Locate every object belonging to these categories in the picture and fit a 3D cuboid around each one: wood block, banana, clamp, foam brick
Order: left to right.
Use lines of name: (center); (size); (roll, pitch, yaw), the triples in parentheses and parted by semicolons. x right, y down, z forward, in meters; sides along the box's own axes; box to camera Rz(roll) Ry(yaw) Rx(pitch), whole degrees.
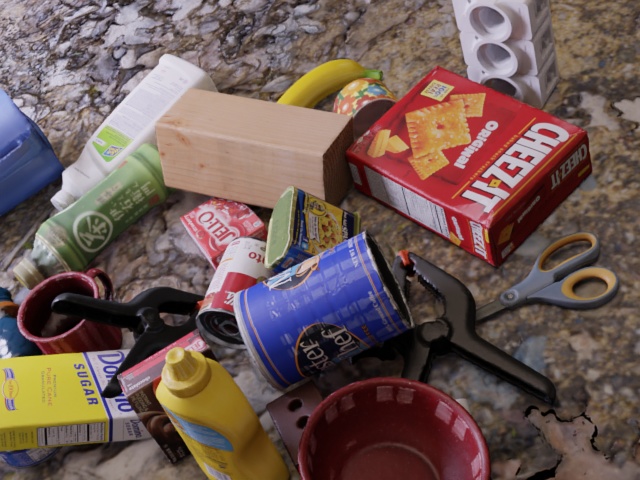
clamp: (-0.188, 0.083, 1.099); (0.171, 0.039, 0.120); (-26, 77, -48)
wood block: (-0.072, -0.100, 1.217); (0.206, 0.090, 0.090); (12, 41, 19)
banana: (-0.015, -0.170, 1.325); (0.197, 0.037, 0.070); (-40, 48, -16)
foam brick: (-0.008, 0.182, 0.990); (0.053, 0.051, 0.078); (-28, 46, -5)
clamp: (0.123, 0.096, 1.019); (0.164, 0.036, 0.210); (-14, 55, 6)

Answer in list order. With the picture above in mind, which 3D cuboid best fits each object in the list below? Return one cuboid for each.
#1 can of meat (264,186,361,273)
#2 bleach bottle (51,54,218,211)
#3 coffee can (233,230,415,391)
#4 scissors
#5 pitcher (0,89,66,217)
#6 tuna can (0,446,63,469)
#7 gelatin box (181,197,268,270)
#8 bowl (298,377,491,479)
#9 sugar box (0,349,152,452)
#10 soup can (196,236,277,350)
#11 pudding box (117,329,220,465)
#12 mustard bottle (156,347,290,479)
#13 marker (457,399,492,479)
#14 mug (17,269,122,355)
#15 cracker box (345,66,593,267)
can of meat: (-0.007, 0.001, 1.121); (0.058, 0.083, 0.102); (-46, 29, 42)
bleach bottle: (-0.245, -0.128, 1.359); (0.103, 0.068, 0.250); (28, 66, 38)
coffee can: (0.004, 0.066, 1.001); (0.140, 0.102, 0.103); (-26, 45, 9)
scissors: (0.205, 0.065, 1.041); (0.201, 0.016, 0.096); (-37, 49, -11)
pitcher: (-0.448, -0.067, 1.331); (0.242, 0.149, 0.145); (-39, 67, -11)
tuna can: (-0.303, 0.191, 1.108); (0.086, 0.033, 0.086); (-11, 46, 11)
gelatin box: (-0.108, -0.013, 1.222); (0.073, 0.030, 0.089); (-32, 46, -9)
bowl: (0.062, 0.198, 0.909); (0.162, 0.055, 0.162); (1, 48, -1)
sugar box: (-0.259, 0.159, 1.068); (0.176, 0.048, 0.093); (-5, 44, -13)
soup can: (-0.082, 0.055, 1.123); (0.069, 0.068, 0.102); (2, 50, 23)
pudding box: (-0.129, 0.151, 1.022); (0.090, 0.113, 0.039); (-30, 42, -7)
mustard bottle: (-0.095, 0.158, 0.947); (0.096, 0.191, 0.058); (21, 59, 34)
marker: (0.136, 0.196, 0.925); (0.020, 0.020, 0.121); (-18, 60, 5)
mug: (-0.260, 0.085, 1.154); (0.093, 0.081, 0.117); (7, 53, 26)
cracker box: (0.158, -0.087, 1.159); (0.164, 0.072, 0.214); (-43, 49, -19)
